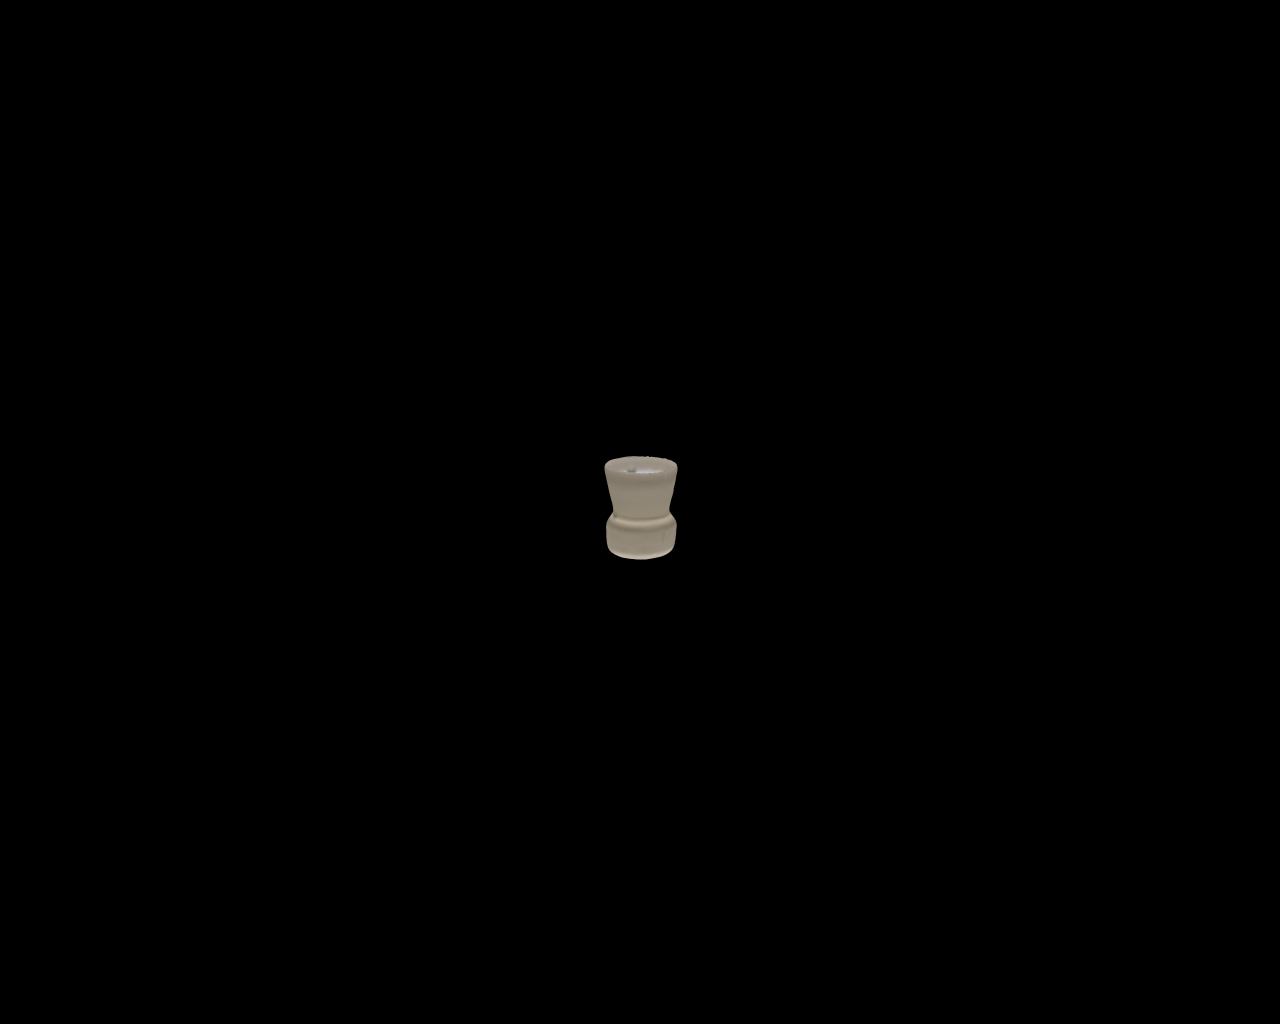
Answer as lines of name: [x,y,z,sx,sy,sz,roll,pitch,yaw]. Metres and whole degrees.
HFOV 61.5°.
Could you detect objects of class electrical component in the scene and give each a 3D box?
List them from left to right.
electrical component: [0.001,-0.003,0.650,0.045,0.055,0.045,0,16,0]
